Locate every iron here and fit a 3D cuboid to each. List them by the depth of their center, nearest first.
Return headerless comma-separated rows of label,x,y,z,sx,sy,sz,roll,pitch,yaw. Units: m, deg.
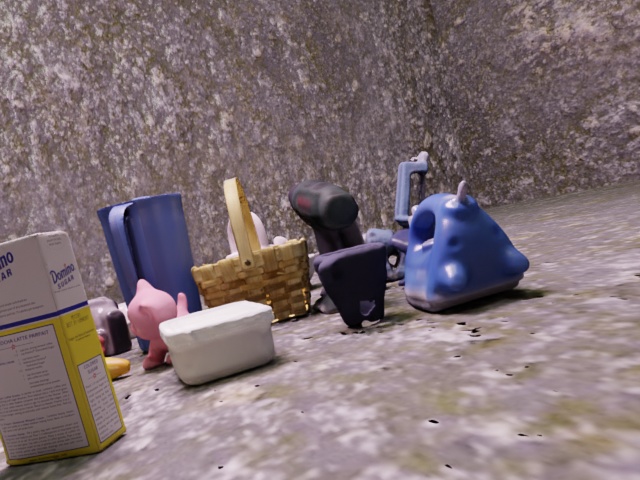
iron,0.154,0.006,0.740,0.119,0.141,0.258,-14,1,-11

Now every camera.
camera,-0.417,0.160,0.984,0.142,0.101,0.137,-12,2,44

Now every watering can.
watering can,-0.127,0.038,1.118,0.100,0.194,0.173,-13,2,20

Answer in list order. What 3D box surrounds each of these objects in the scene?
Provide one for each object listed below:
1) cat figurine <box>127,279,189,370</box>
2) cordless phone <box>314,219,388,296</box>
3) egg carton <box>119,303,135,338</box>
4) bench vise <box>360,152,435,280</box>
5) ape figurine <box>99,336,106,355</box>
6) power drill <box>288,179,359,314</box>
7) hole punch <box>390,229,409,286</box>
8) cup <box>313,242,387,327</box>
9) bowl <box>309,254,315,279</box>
cat figurine,-0.209,0.106,0.769,0.067,0.118,0.128,-13,2,19
cordless phone,0.037,0.005,1.010,0.094,0.185,0.147,-14,2,-27
egg carton,-0.406,0.168,1.205,0.150,0.069,0.107,-13,2,38
bench vise,0.162,-0.044,1.057,0.208,0.220,0.121,-14,2,-19
ape figurine,-0.371,0.156,0.876,0.078,0.092,0.076,-14,2,-8
power drill,0.008,0.003,0.893,0.076,0.208,0.229,-14,2,-17
hole punch,0.179,0.021,0.930,0.100,0.091,0.109,-13,2,35
cup,0.040,0.059,0.695,0.091,0.095,0.118,-13,2,29
bowl,-0.081,0.085,1.270,0.167,0.075,0.167,-14,1,1
